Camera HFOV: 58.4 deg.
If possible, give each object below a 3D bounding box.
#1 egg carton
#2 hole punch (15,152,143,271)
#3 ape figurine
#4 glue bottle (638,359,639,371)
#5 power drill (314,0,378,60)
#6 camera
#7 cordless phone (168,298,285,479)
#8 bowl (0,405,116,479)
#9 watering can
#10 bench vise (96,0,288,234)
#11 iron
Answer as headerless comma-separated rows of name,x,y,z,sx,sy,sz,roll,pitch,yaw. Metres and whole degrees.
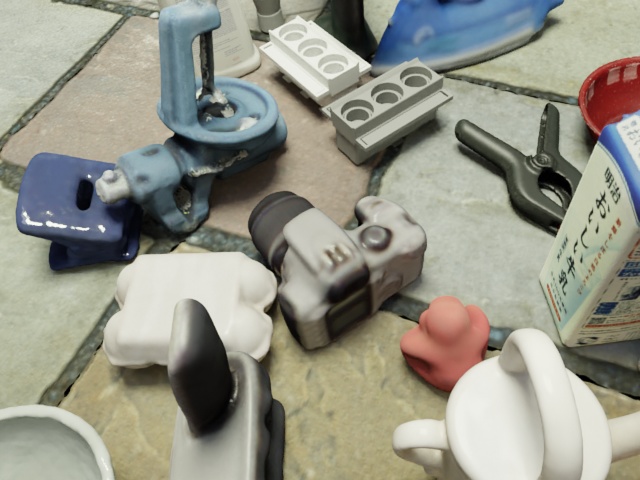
egg carton,-0.114,0.065,0.513,0.150,0.069,0.107,-3,55,5
hole punch,-0.240,-0.036,0.584,0.101,0.091,0.108,-9,55,1
ape figurine,0.104,0.077,0.466,0.077,0.092,0.076,-5,55,3
glue bottle,0.290,0.048,0.416,0.037,0.173,0.078,35,66,27
power drill,0.022,-0.334,0.691,0.075,0.209,0.229,-16,55,-4
camera,0.005,0.002,0.525,0.143,0.101,0.136,-33,58,-16
cordless phone,-0.081,0.134,0.390,0.094,0.185,0.147,-7,55,2
bowl,-0.219,0.212,0.419,0.167,0.075,0.167,-3,55,4
watering can,0.138,0.123,0.368,0.173,0.194,0.100,-21,55,-8
bench vise,-0.121,-0.115,0.547,0.121,0.220,0.208,21,60,20
iron,0.172,-0.301,0.692,0.258,0.142,0.118,-26,56,-12
